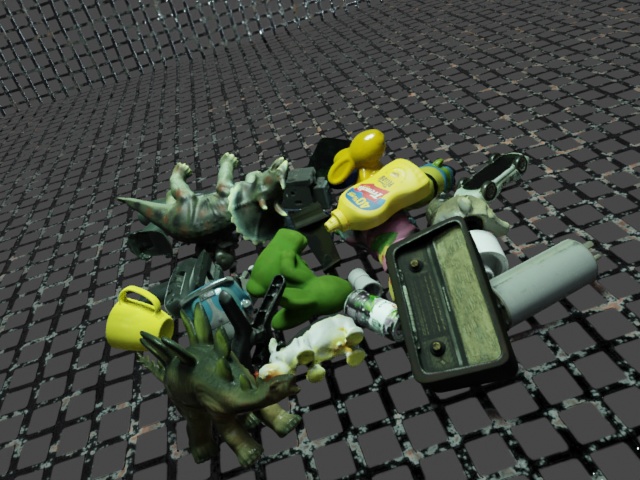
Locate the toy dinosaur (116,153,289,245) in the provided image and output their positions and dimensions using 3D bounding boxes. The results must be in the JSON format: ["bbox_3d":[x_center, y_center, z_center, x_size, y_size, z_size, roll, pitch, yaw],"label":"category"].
[{"bbox_3d":[-0.227,-0.057,1.069,0.405,0.131,0.192,-16,52,14],"label":"toy dinosaur"}]

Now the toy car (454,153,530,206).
[{"bbox_3d":[0.354,-0.125,1.105,0.202,0.056,0.074,-35,32,-29],"label":"toy car"}]

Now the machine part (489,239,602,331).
[{"bbox_3d":[0.331,0.067,0.818,0.243,0.079,0.079,-26,35,-15],"label":"machine part"}]

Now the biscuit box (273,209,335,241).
[{"bbox_3d":[-0.069,-0.033,1.119,0.203,0.062,0.059,5,-4,28],"label":"biscuit box"}]

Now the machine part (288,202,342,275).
[{"bbox_3d":[-0.002,-0.003,1.015,0.084,0.139,0.039,-19,-13,-24],"label":"machine part"}]

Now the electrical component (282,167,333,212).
[{"bbox_3d":[-0.042,-0.095,1.168,0.134,0.114,0.058,-4,38,20],"label":"electrical component"}]

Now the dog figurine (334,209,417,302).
[{"bbox_3d":[0.109,0.009,0.968,0.192,0.108,0.219,-5,38,14],"label":"dog figurine"}]

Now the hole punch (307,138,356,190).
[{"bbox_3d":[0.038,-0.172,1.288,0.142,0.092,0.116,19,75,37],"label":"hole punch"}]

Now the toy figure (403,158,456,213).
[{"bbox_3d":[0.219,-0.115,1.092,0.180,0.082,0.089,-22,-2,-41],"label":"toy figure"}]

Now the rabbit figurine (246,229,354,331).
[{"bbox_3d":[-0.030,0.075,0.921,0.170,0.121,0.159,22,40,23],"label":"rabbit figurine"}]

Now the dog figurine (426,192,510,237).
[{"bbox_3d":[0.232,-0.048,0.947,0.121,0.172,0.191,-8,40,-7],"label":"dog figurine"}]

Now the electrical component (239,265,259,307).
[{"bbox_3d":[-0.140,0.089,1.004,0.078,0.045,0.102,7,40,28],"label":"electrical component"}]

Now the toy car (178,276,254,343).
[{"bbox_3d":[-0.156,0.134,0.878,0.109,0.161,0.103,-25,63,-6],"label":"toy car"}]

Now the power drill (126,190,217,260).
[{"bbox_3d":[-0.341,-0.047,1.252,0.232,0.085,0.207,-6,39,17],"label":"power drill"}]

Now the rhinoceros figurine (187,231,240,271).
[{"bbox_3d":[-0.225,0.004,1.146,0.112,0.073,0.190,-14,33,-10],"label":"rhinoceros figurine"}]

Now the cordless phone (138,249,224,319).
[{"bbox_3d":[-0.278,0.109,1.021,0.184,0.088,0.147,-22,33,11],"label":"cordless phone"}]

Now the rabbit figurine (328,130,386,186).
[{"bbox_3d":[0.103,-0.157,1.148,0.163,0.173,0.122,2,41,18],"label":"rabbit figurine"}]

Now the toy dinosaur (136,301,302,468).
[{"bbox_3d":[-0.162,0.191,0.734,0.105,0.198,0.471,-29,2,-37],"label":"toy dinosaur"}]

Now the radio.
[{"bbox_3d":[0.179,0.091,0.760,0.131,0.073,0.230,-23,53,20],"label":"radio"}]

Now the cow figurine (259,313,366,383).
[{"bbox_3d":[-0.020,0.166,0.825,0.167,0.068,0.098,-19,28,-11],"label":"cow figurine"}]
